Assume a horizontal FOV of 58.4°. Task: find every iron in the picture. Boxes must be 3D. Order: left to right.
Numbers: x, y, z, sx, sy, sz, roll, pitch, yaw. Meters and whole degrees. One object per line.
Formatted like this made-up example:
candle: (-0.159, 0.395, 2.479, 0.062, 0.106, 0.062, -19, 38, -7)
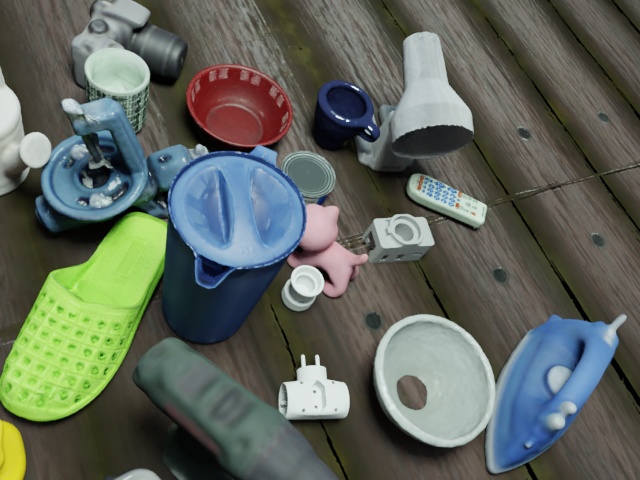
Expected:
iron: (0.319, 0.198, 0.760, 0.118, 0.141, 0.259, 42, 55, 7)

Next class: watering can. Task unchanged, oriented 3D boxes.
watering can: (-0.388, -0.139, 0.654, 0.173, 0.194, 0.101, 15, 56, -12)

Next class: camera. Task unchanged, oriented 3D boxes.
camera: (-0.274, -0.286, 0.845, 0.137, 0.100, 0.143, 20, 55, -9)

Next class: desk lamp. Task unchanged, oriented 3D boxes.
desk lamp: (0.134, -0.193, 0.879, 0.118, 0.213, 0.203, 1, 60, -21)

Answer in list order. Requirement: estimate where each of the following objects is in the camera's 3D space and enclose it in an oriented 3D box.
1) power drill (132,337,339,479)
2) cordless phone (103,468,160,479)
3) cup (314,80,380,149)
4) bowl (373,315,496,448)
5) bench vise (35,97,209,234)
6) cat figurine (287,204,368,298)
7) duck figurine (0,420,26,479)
power drill: (-0.087, 0.201, 0.559, 0.229, 0.208, 0.076, 40, 55, 6)
cordless phone: (-0.193, 0.261, 0.496, 0.148, 0.185, 0.094, -36, 77, -34)
cup: (0.038, -0.180, 0.907, 0.117, 0.095, 0.092, 43, 55, 7)
bowl: (0.135, 0.185, 0.737, 0.168, 0.074, 0.167, 10, 58, -16)
bench vise: (-0.234, -0.104, 0.678, 0.121, 0.219, 0.208, 47, 56, 10)
cat figurine: (0.007, 0.003, 0.770, 0.128, 0.117, 0.067, 35, 54, 2)
duck figurine: (-0.322, 0.214, 0.534, 0.078, 0.086, 0.104, 14, 56, -13)
